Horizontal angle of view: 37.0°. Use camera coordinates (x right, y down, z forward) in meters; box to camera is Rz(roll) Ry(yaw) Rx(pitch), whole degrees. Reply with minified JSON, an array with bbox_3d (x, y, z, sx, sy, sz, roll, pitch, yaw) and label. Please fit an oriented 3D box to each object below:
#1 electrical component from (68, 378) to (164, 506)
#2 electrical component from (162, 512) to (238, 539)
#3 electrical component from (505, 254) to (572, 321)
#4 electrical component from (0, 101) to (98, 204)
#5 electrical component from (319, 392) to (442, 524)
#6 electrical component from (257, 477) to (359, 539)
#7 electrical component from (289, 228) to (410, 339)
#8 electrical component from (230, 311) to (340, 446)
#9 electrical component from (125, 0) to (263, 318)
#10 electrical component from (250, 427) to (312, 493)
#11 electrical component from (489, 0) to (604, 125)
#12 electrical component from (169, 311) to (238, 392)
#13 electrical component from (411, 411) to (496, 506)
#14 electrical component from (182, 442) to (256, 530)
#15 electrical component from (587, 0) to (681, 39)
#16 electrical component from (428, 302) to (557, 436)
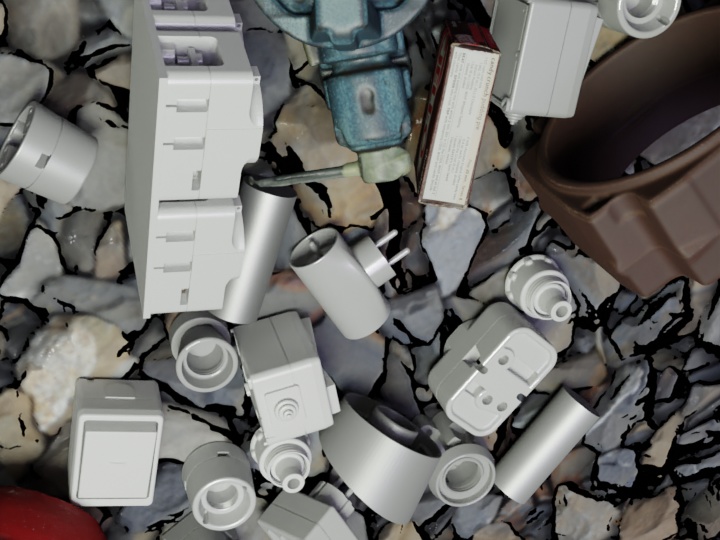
[{"bbox_3d":[-0.184,0.136,0.804,0.062,0.061,0.096,4,113,-18],"label":"electrical component"},{"bbox_3d":[-0.142,0.249,0.871,0.095,0.059,0.053,-39,119,4],"label":"electrical component"},{"bbox_3d":[0.146,0.019,0.847,0.048,0.062,0.048,-7,116,-14],"label":"electrical component"},{"bbox_3d":[-0.204,-0.075,0.704,0.047,0.055,0.055,28,104,-30],"label":"electrical component"},{"bbox_3d":[0.014,0.144,0.847,0.099,0.099,0.064,28,98,-26],"label":"electrical component"},{"bbox_3d":[-0.031,0.200,0.883,0.076,0.066,0.047,-47,123,-26],"label":"electrical component"},{"bbox_3d":[0.000,0.000,0.805,0.079,0.044,0.077,-35,119,1],"label":"electrical component"},{"bbox_3d":[-0.053,0.081,0.797,0.061,0.096,0.061,-16,118,-9],"label":"electrical component"},{"bbox_3d":[-0.107,-0.073,0.671,0.060,0.105,0.186,-3,136,-18],"label":"electrical component"},{"bbox_3d":[-0.059,0.150,0.848,0.048,0.062,0.048,-7,116,-14],"label":"electrical component"},{"bbox_3d":[0.126,-0.149,0.763,0.061,0.061,0.096,2,114,-18],"label":"electrical component"},{"bbox_3d":[-0.116,0.057,0.791,0.045,0.055,0.045,-7,116,-14],"label":"electrical component"},{"bbox_3d":[0.079,0.159,0.896,0.078,0.057,0.058,32,102,-27],"label":"electrical component"},{"bbox_3d":[-0.111,0.172,0.851,0.055,0.047,0.055,-7,116,-14],"label":"electrical component"},{"bbox_3d":[0.196,-0.195,0.771,0.055,0.047,0.055,-7,116,-14],"label":"electrical component"},{"bbox_3d":[0.103,0.076,0.863,0.054,0.059,0.095,36,100,-27],"label":"electrical component"}]
